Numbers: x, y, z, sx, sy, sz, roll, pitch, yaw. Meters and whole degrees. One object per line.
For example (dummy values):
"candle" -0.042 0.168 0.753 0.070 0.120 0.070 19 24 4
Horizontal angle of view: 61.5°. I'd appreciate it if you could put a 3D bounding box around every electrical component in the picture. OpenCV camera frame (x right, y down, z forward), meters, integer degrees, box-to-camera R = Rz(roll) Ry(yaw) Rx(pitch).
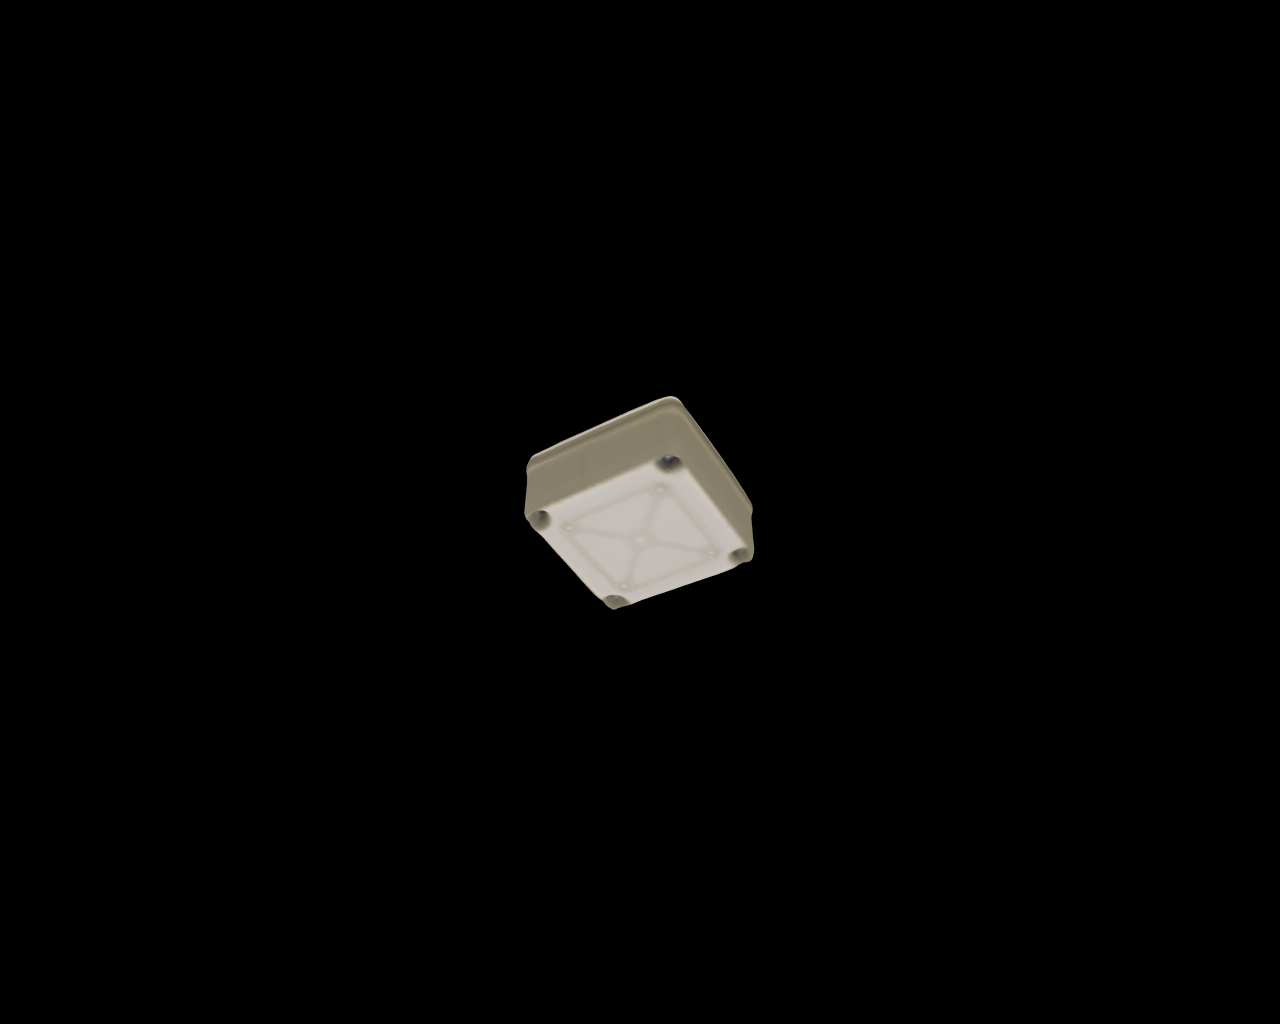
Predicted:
"electrical component" 0.001 -0.003 0.650 0.108 0.056 0.108 -22 -49 21
